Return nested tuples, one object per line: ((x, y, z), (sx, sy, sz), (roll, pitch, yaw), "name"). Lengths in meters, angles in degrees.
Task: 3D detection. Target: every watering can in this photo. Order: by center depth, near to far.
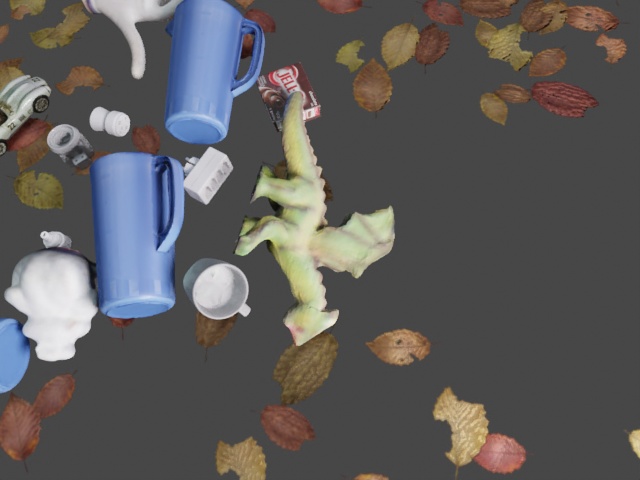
((-0.375, -0.477, 1.029), (0.225, 0.102, 0.354), (12, 68, 13), "watering can")

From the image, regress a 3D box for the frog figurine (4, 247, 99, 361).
((-0.409, 0.096, 0.785), (0.137, 0.120, 0.163), (12, 56, -9), "frog figurine")

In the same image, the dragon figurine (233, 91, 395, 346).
((0.003, -0.041, 0.823), (0.242, 0.120, 0.416), (19, 72, -4), "dragon figurine")
